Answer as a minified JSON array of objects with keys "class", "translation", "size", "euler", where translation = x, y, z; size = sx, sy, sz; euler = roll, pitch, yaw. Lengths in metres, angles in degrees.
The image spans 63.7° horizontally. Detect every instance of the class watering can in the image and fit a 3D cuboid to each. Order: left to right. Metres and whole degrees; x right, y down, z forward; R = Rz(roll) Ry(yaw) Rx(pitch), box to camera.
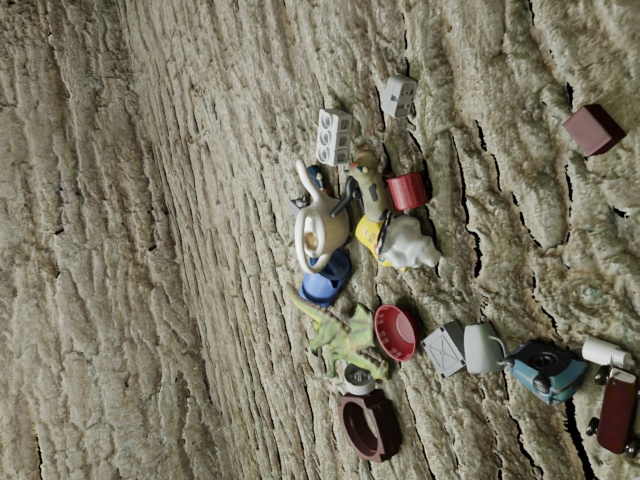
[{"class":"watering can","translation":[0.005,-0.075,1.495],"size":[0.104,0.343,0.226],"euler":[10,19,35]}]

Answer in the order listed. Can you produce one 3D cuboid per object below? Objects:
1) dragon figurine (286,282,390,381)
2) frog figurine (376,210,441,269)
[{"class":"dragon figurine","translation":[0.071,0.262,1.553],"size":[0.239,0.411,0.123],"euler":[-34,-3,31]},{"class":"frog figurine","translation":[0.226,0.008,1.297],"size":[0.159,0.140,0.120],"euler":[20,-22,-1]}]
